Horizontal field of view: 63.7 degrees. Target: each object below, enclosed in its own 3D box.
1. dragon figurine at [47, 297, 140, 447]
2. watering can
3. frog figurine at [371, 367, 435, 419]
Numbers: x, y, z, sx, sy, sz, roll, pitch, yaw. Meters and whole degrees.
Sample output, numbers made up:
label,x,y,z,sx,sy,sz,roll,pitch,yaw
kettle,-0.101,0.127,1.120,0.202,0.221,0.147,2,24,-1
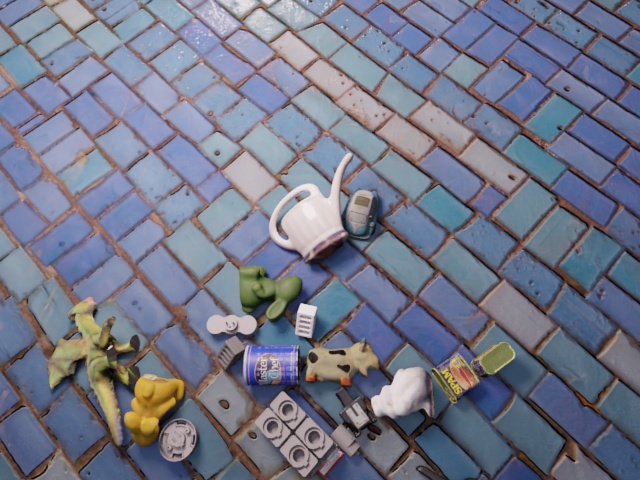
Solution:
label,x,y,z,sx,sy,sz,roll,pitch,yaw
dragon figurine,-0.627,0.347,1.394,0.242,0.120,0.418,-13,65,15
watering can,0.005,-0.075,1.485,0.344,0.104,0.226,-38,76,18
frog figurine,0.210,0.391,1.321,0.159,0.120,0.141,-3,35,10
